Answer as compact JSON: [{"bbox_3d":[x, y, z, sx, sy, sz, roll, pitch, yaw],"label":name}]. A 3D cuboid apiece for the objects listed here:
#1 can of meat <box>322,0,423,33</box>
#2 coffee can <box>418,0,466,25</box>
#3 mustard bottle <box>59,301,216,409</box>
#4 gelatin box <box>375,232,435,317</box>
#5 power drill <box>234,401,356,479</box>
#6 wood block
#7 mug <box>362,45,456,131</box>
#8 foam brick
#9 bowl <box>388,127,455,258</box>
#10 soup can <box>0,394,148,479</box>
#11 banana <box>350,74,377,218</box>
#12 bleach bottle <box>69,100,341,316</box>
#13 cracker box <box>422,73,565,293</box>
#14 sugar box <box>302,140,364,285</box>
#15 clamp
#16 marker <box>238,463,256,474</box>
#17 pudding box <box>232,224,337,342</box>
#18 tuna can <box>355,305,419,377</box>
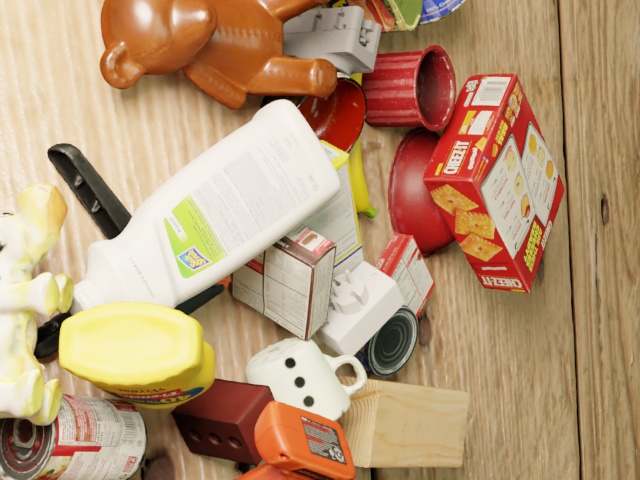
[{"bbox_3d":[0.050,-0.259,1.101,0.102,0.084,0.057,54,51,-43],"label":"can of meat"},{"bbox_3d":[0.096,-0.317,1.146,0.140,0.103,0.102,54,50,-42],"label":"coffee can"},{"bbox_3d":[-0.128,0.092,0.800,0.191,0.096,0.058,91,-3,-75],"label":"mustard bottle"},{"bbox_3d":[0.095,0.048,1.238,0.073,0.030,0.089,-58,136,-32],"label":"gelatin box"},{"bbox_3d":[-0.080,0.204,0.881,0.184,0.188,0.057,27,36,-47],"label":"power drill"},{"bbox_3d":[0.075,0.199,1.168,0.205,0.091,0.090,17,78,-54],"label":"wood block"},{"bbox_3d":[0.099,-0.171,1.180,0.117,0.082,0.093,-43,126,-45],"label":"mug"},{"bbox_3d":[-0.081,0.161,0.953,0.051,0.078,0.053,-50,131,-43],"label":"foam brick"},{"bbox_3d":[0.145,-0.056,1.280,0.161,0.055,0.162,-5,96,-55],"label":"bowl"},{"bbox_3d":[-0.188,0.150,0.806,0.102,0.069,0.068,19,77,-54],"label":"soup can"},{"bbox_3d":[0.029,-0.112,1.129,0.069,0.037,0.198,-39,126,-67],"label":"banana"},{"bbox_3d":[-0.099,-0.016,0.852,0.250,0.068,0.102,-35,93,-34],"label":"bleach bottle"},{"bbox_3d":[0.209,-0.065,1.260,0.213,0.072,0.164,55,50,-43],"label":"cracker box"},{"bbox_3d":[-0.007,0.001,1.027,0.093,0.048,0.176,-33,137,-26],"label":"sugar box"},{"bbox_3d":[-0.153,0.011,0.874,0.209,0.036,0.164,3,90,-52],"label":"clamp"},{"bbox_3d":[-0.060,0.170,1.034,0.020,0.020,0.121,24,73,-53],"label":"marker"},{"bbox_3d":[-0.034,0.028,0.964,0.039,0.090,0.113,-48,157,-34],"label":"pudding box"},{"bbox_3d":[0.070,0.108,1.186,0.085,0.034,0.086,-19,118,-40],"label":"tuna can"}]
